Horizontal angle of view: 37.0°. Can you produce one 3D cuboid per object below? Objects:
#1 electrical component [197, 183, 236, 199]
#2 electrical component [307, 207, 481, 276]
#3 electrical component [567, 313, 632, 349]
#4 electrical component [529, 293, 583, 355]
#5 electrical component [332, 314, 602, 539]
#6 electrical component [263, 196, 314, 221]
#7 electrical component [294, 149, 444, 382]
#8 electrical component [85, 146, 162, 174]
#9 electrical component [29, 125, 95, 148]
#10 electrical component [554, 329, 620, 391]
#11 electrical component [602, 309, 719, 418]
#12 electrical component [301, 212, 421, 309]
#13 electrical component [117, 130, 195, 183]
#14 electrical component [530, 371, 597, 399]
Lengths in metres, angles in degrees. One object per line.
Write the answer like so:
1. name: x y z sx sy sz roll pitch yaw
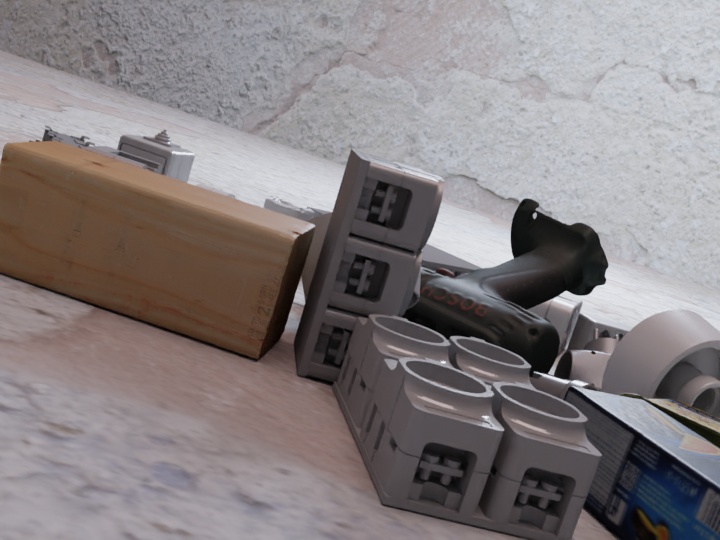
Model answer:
1. electrical component: -0.154 -0.052 1.074 0.074 0.052 0.138 20 9 14
2. electrical component: 0.031 -0.004 1.113 0.105 0.060 0.186 9 12 -43
3. electrical component: 0.248 0.073 1.112 0.066 0.047 0.076 15 9 -15
4. electrical component: 0.192 0.050 1.123 0.059 0.053 0.095 20 9 16
5. electrical component: 0.055 0.082 0.627 0.105 0.060 0.186 16 9 -12
6. electrical component: -0.080 -0.040 1.109 0.081 0.063 0.042 22 11 26
7. electrical component: 0.005 -0.001 0.748 0.062 0.150 0.089 16 9 -8
8. electrical component: -0.199 -0.047 0.835 0.056 0.089 0.050 19 9 5
9. electrical component: -0.293 -0.101 1.065 0.079 0.063 0.121 14 10 -25
10. electrical component: 0.204 0.083 0.893 0.077 0.043 0.079 17 51 -6
11. electrical component: 0.247 0.091 0.821 0.108 0.108 0.060 13 16 -28
12. electrical component: 0.000 0.000 0.847 0.099 0.064 0.099 -2 -19 -1
13. electrical component: -0.213 -0.095 1.082 0.062 0.096 0.061 20 9 15
14. electrical component: 0.146 0.097 0.792 0.040 0.040 0.046 9 6 -45
